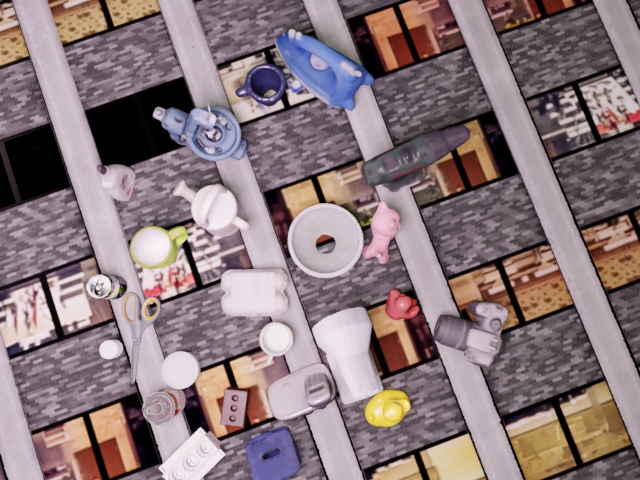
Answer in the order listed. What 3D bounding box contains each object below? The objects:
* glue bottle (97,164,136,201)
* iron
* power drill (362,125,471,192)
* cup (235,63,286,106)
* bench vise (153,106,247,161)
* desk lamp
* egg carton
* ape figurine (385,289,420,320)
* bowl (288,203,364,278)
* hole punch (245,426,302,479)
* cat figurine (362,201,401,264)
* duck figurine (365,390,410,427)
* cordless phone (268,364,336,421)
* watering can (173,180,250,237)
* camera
[{"bbox_3d":[-0.453,-0.137,1.258,0.037,0.173,0.078,8,83,1],"label":"glue bottle"},{"bbox_3d":[-0.004,-0.415,1.307,0.258,0.141,0.119,35,85,4],"label":"iron"},{"bbox_3d":[0.199,-0.172,1.246,0.229,0.208,0.075,-23,84,-3],"label":"power drill"},{"bbox_3d":[-0.134,-0.343,1.321,0.118,0.095,0.092,-20,84,-2],"label":"cup"},{"bbox_3d":[-0.271,-0.239,1.246,0.207,0.220,0.121,3,83,0],"label":"bench vise"},{"bbox_3d":[0.069,0.246,1.195,0.118,0.213,0.203,-20,84,-2],"label":"desk lamp"},{"bbox_3d":[-0.146,0.118,1.282,0.150,0.069,0.107,-2,83,0],"label":"egg carton"},{"bbox_3d":[0.182,0.143,1.269,0.076,0.092,0.078,-31,84,-3],"label":"ape figurine"},{"bbox_3d":[0.012,0.005,1.293,0.167,0.075,0.167,0,83,0],"label":"bowl"},{"bbox_3d":[-0.103,0.465,1.231,0.108,0.091,0.101,-23,84,-3],"label":"hole punch"},{"bbox_3d":[0.141,-0.017,1.274,0.067,0.118,0.128,15,84,2],"label":"cat figurine"},{"bbox_3d":[0.150,0.371,1.245,0.104,0.086,0.077,-22,84,-2],"label":"duck figurine"},{"bbox_3d":[-0.038,0.328,1.200,0.147,0.185,0.094,-25,84,-3],"label":"cordless phone"},{"bbox_3d":[-0.234,-0.070,1.240,0.173,0.194,0.101,8,83,1],"label":"watering can"},{"bbox_3d":[0.328,0.196,1.259,0.137,0.101,0.143,17,84,2],"label":"camera"}]
